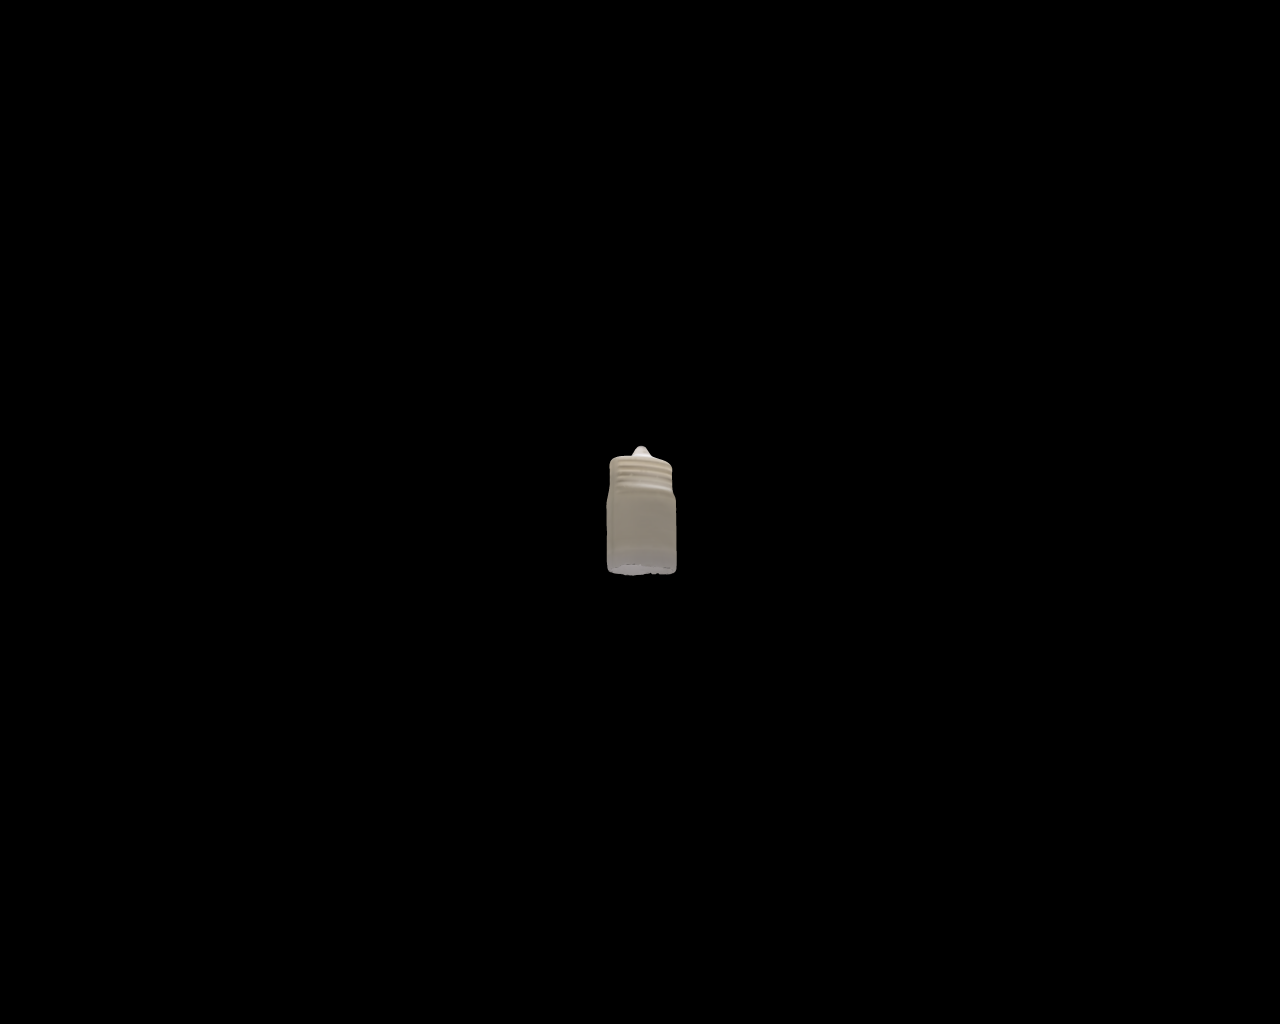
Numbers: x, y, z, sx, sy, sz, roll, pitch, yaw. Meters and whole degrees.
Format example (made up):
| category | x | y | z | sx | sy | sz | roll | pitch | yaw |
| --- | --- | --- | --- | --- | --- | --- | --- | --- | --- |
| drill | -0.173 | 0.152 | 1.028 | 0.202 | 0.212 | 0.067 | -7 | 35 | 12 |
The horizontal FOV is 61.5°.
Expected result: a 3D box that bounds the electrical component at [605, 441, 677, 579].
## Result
| category | x | y | z | sx | sy | sz | roll | pitch | yaw |
| --- | --- | --- | --- | --- | --- | --- | --- | --- | --- |
| electrical component | 0.001 | -0.003 | 0.650 | 0.043 | 0.081 | 0.043 | 0 | -11 | 0 |
